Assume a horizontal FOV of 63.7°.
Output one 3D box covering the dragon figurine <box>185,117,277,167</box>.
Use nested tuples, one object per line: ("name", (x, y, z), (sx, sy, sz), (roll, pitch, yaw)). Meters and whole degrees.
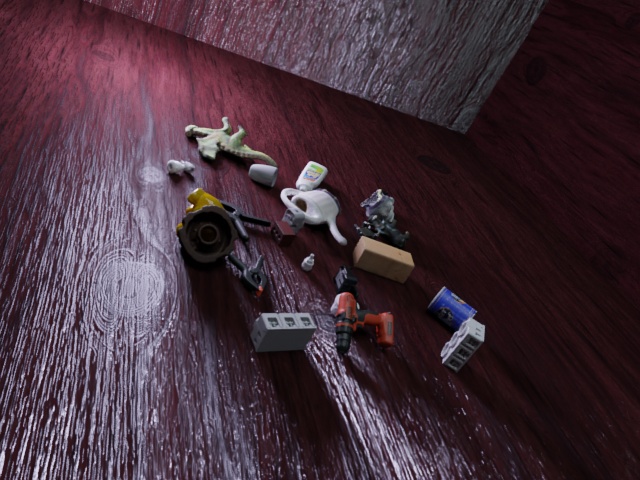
("dragon figurine", (-0.396, -0.380, 2.135), (0.414, 0.119, 0.247), (35, 45, 19))

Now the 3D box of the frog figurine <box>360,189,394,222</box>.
("frog figurine", (0.274, -0.124, 2.244), (0.157, 0.139, 0.123), (49, -20, -26))

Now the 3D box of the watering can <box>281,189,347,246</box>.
("watering can", (0.006, -0.100, 1.986), (0.351, 0.102, 0.227), (38, 31, 20))
